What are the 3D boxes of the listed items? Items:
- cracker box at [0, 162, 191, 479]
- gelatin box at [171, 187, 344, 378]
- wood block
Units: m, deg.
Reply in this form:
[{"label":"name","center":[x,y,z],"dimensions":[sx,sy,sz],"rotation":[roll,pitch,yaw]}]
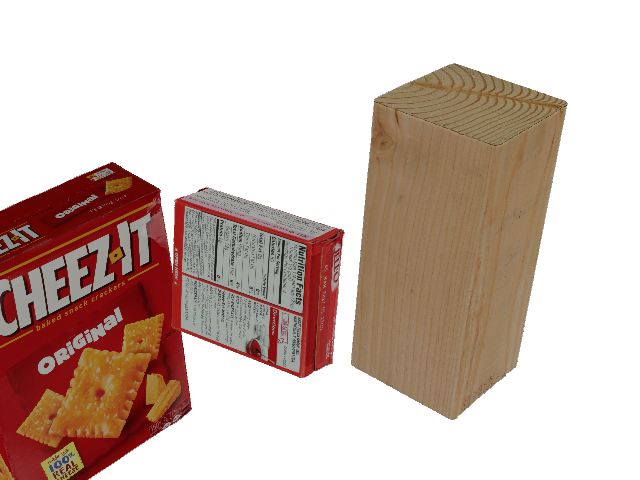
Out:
[{"label":"cracker box","center":[-0.184,0.074,0.787],"dimensions":[0.072,0.214,0.163],"rotation":[26,42,38]},{"label":"gelatin box","center":[-0.033,0.020,0.538],"dimensions":[0.089,0.073,0.030],"rotation":[17,25,30]},{"label":"wood block","center":[0.087,0.001,0.709],"dimensions":[0.091,0.206,0.090],"rotation":[26,38,32]}]
